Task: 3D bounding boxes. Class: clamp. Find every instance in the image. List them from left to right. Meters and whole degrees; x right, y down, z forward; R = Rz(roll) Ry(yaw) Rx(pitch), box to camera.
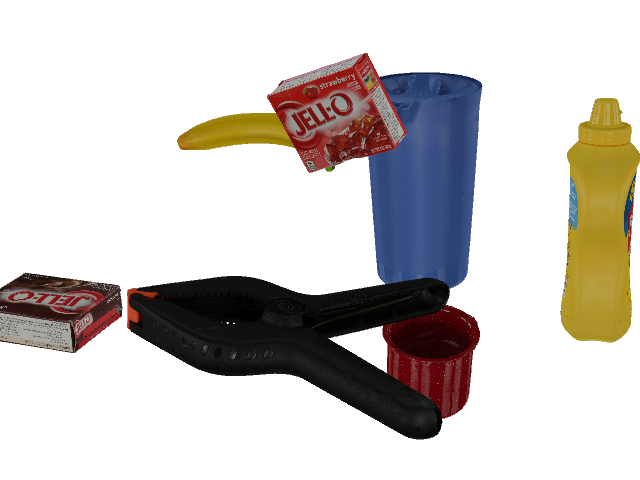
[{"bbox_3d":[-0.016,0.053,0.673,0.210,0.036,0.164,10,25,11],"label":"clamp"}]

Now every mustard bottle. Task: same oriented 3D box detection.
[{"bbox_3d":[0.229,-0.021,0.873,0.058,0.192,0.096,3,19,16],"label":"mustard bottle"}]

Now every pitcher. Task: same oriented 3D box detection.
[{"bbox_3d":[0.124,-0.071,1.240,0.149,0.243,0.145,-5,22,-8],"label":"pitcher"}]

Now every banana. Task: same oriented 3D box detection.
[{"bbox_3d":[-0.070,-0.124,1.265,0.198,0.037,0.069,8,40,16],"label":"banana"}]

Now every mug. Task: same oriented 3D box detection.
[{"bbox_3d":[0.114,0.115,1.049,0.093,0.081,0.117,26,42,35],"label":"mug"}]

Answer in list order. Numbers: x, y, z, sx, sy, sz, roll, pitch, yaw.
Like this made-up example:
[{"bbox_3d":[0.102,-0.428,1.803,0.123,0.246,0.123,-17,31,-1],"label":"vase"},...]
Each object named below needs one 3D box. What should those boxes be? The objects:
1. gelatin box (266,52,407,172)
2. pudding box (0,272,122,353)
[{"bbox_3d":[0.012,-0.098,0.833,0.089,0.073,0.030,-12,27,36],"label":"gelatin box"},{"bbox_3d":[-0.261,0.068,1.025,0.114,0.039,0.090,4,20,19],"label":"pudding box"}]
